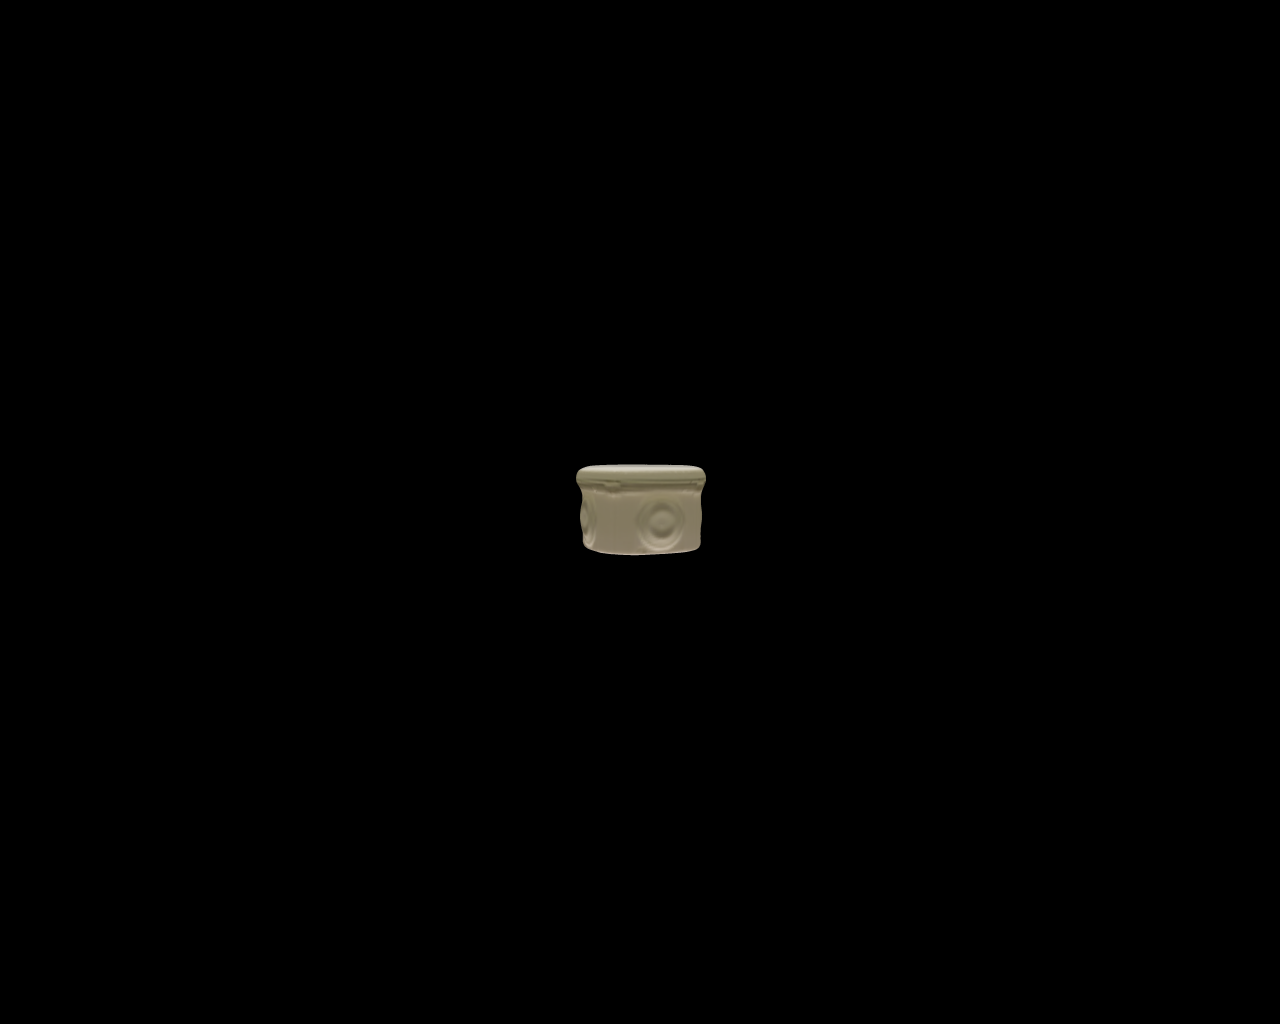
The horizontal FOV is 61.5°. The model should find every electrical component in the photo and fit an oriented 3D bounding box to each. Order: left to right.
[{"bbox_3d":[0.001,-0.003,0.650,0.080,0.051,0.080,0,4,0],"label":"electrical component"}]
